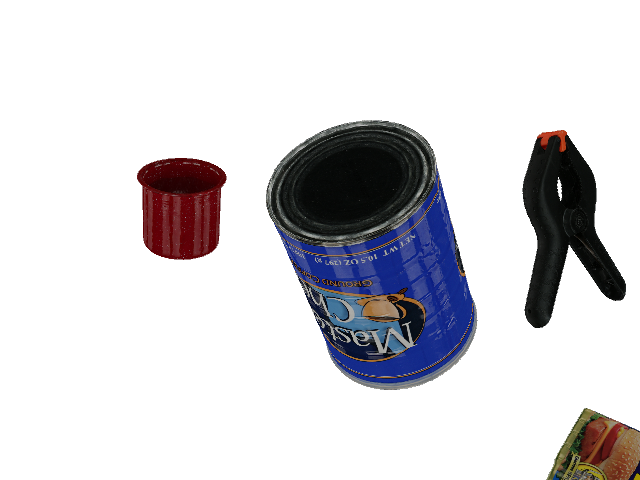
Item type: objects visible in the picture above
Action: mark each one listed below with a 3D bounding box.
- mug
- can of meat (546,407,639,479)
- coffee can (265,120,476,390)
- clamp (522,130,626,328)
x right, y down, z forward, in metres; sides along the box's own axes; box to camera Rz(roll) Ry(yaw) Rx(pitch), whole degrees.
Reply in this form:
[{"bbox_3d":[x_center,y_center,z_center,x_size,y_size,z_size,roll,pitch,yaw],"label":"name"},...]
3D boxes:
[{"bbox_3d":[-0.150,-0.038,1.143,0.093,0.081,0.117,-3,29,-14],"label":"mug"},{"bbox_3d":[0.215,0.179,0.783,0.084,0.057,0.101,22,39,23],"label":"can of meat"},{"bbox_3d":[0.035,0.011,0.664,0.103,0.102,0.140,0,-42,21],"label":"coffee can"},{"bbox_3d":[0.210,-0.008,0.943,0.120,0.171,0.039,-25,10,-39],"label":"clamp"}]
